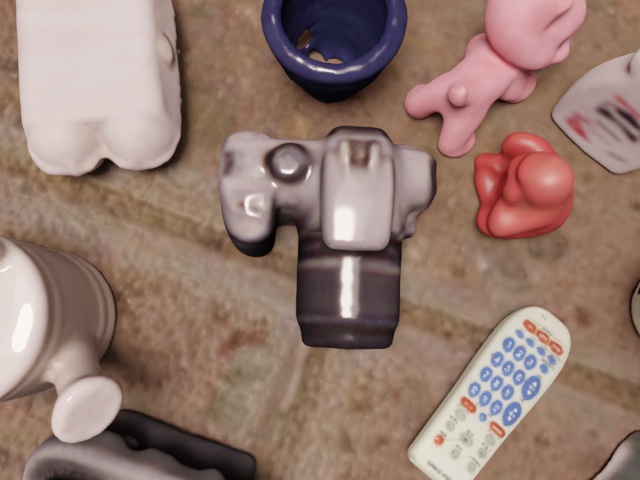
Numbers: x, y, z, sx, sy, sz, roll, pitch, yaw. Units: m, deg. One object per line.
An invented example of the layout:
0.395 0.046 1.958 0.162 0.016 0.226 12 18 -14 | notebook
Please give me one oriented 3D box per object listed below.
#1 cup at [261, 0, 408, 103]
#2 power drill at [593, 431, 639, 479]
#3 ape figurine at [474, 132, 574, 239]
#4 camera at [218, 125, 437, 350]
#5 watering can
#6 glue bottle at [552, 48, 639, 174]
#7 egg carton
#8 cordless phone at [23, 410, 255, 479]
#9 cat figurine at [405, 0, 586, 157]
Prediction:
0.004 -0.148 0.400 0.091 0.095 0.118 -16 83 -4 | cup
0.227 0.171 0.303 0.075 0.208 0.230 43 83 5 | power drill
0.142 -0.036 0.389 0.076 0.092 0.078 38 83 4 | ape figurine
0.003 0.001 0.375 0.143 0.101 0.137 2 82 -1 | camera
-0.187 0.045 0.317 0.173 0.194 0.101 11 82 0 | watering can
0.213 -0.094 0.358 0.078 0.173 0.037 40 83 4 | glue bottle
-0.153 -0.120 0.404 0.107 0.069 0.150 -7 82 -2 | egg carton
-0.106 0.162 0.307 0.147 0.185 0.094 15 82 1 | cordless phone
0.125 -0.129 0.389 0.128 0.117 0.067 -44 85 -7 | cat figurine
